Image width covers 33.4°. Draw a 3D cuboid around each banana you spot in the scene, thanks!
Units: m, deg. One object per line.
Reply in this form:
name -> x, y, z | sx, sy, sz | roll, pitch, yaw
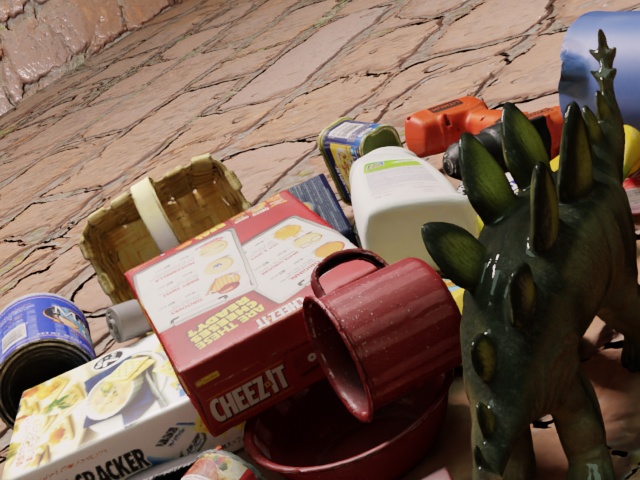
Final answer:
banana -> 0.246, -0.072, 0.959 | 0.069, 0.037, 0.198 | -34, 3, -5

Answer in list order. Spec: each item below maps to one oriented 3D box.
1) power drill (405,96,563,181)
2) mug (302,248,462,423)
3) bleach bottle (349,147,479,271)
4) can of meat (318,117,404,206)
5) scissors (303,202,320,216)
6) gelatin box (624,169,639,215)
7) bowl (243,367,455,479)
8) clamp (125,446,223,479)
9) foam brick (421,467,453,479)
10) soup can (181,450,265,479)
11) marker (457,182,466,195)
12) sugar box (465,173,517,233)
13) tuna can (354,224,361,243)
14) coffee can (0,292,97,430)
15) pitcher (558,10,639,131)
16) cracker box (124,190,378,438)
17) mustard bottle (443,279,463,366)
power drill -> 0.171, -0.110, 1.144 | 0.184, 0.057, 0.188 | -18, 19, -25
mug -> 0.039, 0.054, 0.720 | 0.081, 0.093, 0.117 | -25, 60, -16
bleach bottle -> 0.081, -0.043, 1.013 | 0.102, 0.068, 0.251 | -5, 19, 1
can of meat -> 0.054, -0.083, 1.182 | 0.057, 0.102, 0.084 | -35, 25, -22
scissors -> -0.007, 0.001, 0.997 | 0.096, 0.016, 0.202 | -50, 26, -21
gelatin box -> 0.286, -0.051, 0.927 | 0.073, 0.030, 0.089 | -36, 10, -24
bowl -> 0.028, 0.132, 0.766 | 0.162, 0.055, 0.162 | -21, 21, 9
clamp -> -0.163, 0.218, 0.803 | 0.209, 0.036, 0.165 | -31, 21, -20
foam brick -> 0.055, 0.182, 0.627 | 0.078, 0.053, 0.051 | -26, 21, 0
soup can -> -0.083, 0.200, 0.715 | 0.069, 0.068, 0.102 | -6, 29, 39
marker -> 0.144, -0.040, 1.094 | 0.020, 0.020, 0.121 | -13, 25, 29
sugar box -> 0.185, -0.013, 0.952 | 0.093, 0.048, 0.176 | -27, 22, -7
tuna can -> 0.080, -0.012, 1.080 | 0.086, 0.033, 0.086 | -22, 22, 9
coffee can -> -0.273, 0.121, 1.057 | 0.102, 0.103, 0.140 | -28, 21, -8
pitcher -> 0.362, -0.156, 1.004 | 0.243, 0.145, 0.149 | 8, 51, 49
cracker box -> -0.052, 0.050, 0.852 | 0.164, 0.072, 0.214 | -28, 26, -11
mustard bottle -> 0.084, 0.064, 0.861 | 0.096, 0.058, 0.192 | -26, 18, -36
